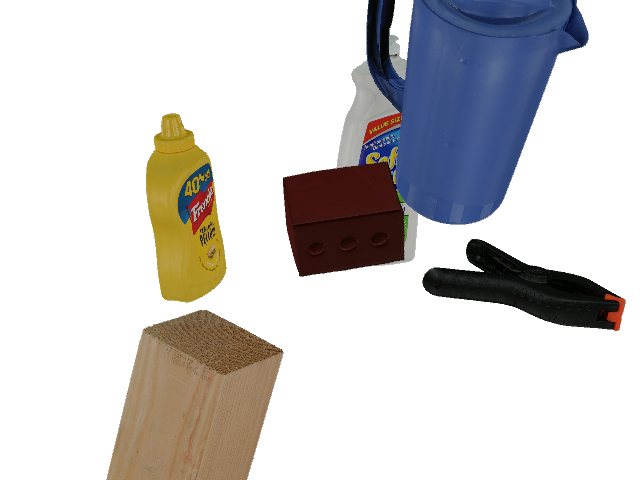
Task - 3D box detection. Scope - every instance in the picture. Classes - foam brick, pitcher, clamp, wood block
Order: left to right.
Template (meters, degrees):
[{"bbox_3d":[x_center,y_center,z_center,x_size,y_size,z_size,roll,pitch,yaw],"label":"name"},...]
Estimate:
[{"bbox_3d":[-0.115,0.176,0.913,0.090,0.206,0.090,25,20,25],"label":"wood block"},{"bbox_3d":[0.016,-0.015,0.747,0.078,0.051,0.053,-9,-41,-3],"label":"foam brick"},{"bbox_3d":[0.123,-0.134,0.947,0.144,0.149,0.243,-11,-39,-15],"label":"pitcher"},{"bbox_3d":[0.187,0.038,0.959,0.171,0.039,0.120,16,28,16],"label":"clamp"}]

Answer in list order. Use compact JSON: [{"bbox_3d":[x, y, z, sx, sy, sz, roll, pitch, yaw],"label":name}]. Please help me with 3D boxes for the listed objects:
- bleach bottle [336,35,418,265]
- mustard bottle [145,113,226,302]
[{"bbox_3d":[0.059,-0.097,1.164,0.102,0.251,0.068,-4,25,-8],"label":"bleach bottle"},{"bbox_3d":[-0.143,-0.039,1.116,0.058,0.192,0.096,5,26,23],"label":"mustard bottle"}]
